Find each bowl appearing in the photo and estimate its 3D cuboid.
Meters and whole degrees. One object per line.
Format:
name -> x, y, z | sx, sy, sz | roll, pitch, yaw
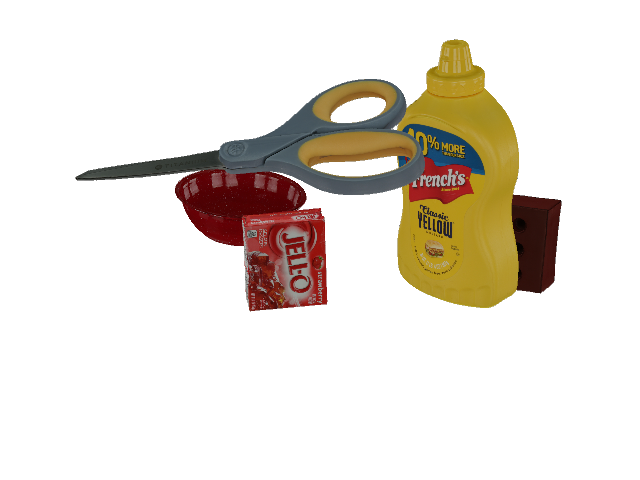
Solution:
bowl -> -0.100, -0.037, 1.318 | 0.162, 0.055, 0.162 | 4, 25, -2

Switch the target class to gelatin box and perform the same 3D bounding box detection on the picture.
gelatin box -> -0.032, 0.018, 0.969 | 0.073, 0.089, 0.030 | -5, 26, -8

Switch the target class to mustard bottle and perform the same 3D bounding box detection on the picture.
mustard bottle -> 0.099, -0.051, 0.778 | 0.058, 0.192, 0.096 | -24, 33, -37

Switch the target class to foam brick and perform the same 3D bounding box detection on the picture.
foam brick -> 0.181, 0.002, 0.951 | 0.053, 0.078, 0.051 | 8, 16, 24

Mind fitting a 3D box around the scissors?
scissors -> -0.036, -0.062, 0.624 | 0.202, 0.096, 0.016 | 5, -41, 17
